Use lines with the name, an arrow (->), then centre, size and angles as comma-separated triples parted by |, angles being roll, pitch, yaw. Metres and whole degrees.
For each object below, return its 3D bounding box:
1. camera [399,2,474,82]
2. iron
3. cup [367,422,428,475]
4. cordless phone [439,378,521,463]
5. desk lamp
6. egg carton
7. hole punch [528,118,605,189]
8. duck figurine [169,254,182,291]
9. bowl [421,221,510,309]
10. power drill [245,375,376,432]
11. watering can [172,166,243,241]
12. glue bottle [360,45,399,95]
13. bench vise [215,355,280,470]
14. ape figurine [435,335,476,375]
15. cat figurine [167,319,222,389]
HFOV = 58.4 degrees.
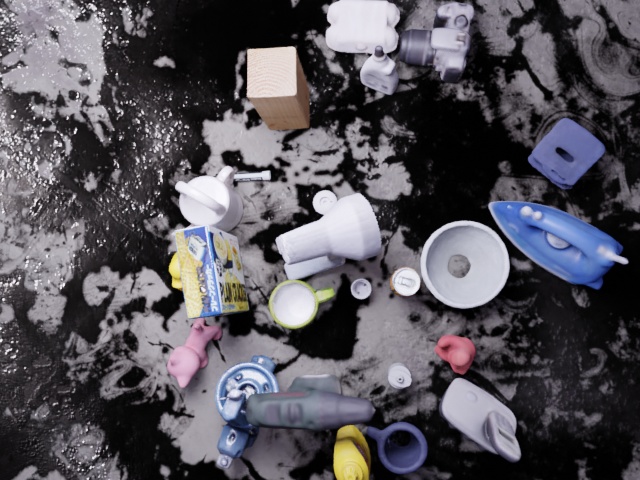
camera -> 0.232, -0.404, 1.149 | 0.136, 0.101, 0.143 | 7, 85, 6
iron -> 0.442, -0.012, 1.072 | 0.258, 0.141, 0.119 | 30, 88, 7
cup -> 0.142, 0.380, 1.087 | 0.117, 0.095, 0.092 | 25, 87, 7
cordless phone -> 0.292, 0.329, 1.032 | 0.147, 0.185, 0.094 | 31, 88, 8
desk lamp -> 0.010, 0.004, 1.074 | 0.203, 0.213, 0.118 | -20, 83, 3
egg carton -> 0.088, -0.438, 1.181 | 0.150, 0.069, 0.107 | 3, 85, 6
hole punch -> 0.476, -0.165, 1.109 | 0.108, 0.091, 0.101 | 40, 89, 8
duck figurine -> -0.275, 0.053, 1.160 | 0.077, 0.086, 0.105 | 10, 86, 6
bowl -> 0.277, 0.049, 1.116 | 0.167, 0.075, 0.167 | 0, 85, 5
power drill -> -0.012, 0.299, 1.051 | 0.229, 0.208, 0.076 | -5, 84, 5
watering can -> -0.222, -0.066, 1.112 | 0.101, 0.194, 0.173 | 10, 86, 7
glue bottle -> 0.116, -0.338, 1.117 | 0.078, 0.173, 0.037 | 26, 88, 8
bench vise -> -0.139, 0.325, 1.055 | 0.121, 0.220, 0.207 | 0, 85, 6
ape figurine -> 0.263, 0.219, 1.092 | 0.076, 0.092, 0.078 | -13, 83, 4
cat figurine -> -0.256, 0.220, 1.127 | 0.067, 0.118, 0.128 | 22, 87, 7
